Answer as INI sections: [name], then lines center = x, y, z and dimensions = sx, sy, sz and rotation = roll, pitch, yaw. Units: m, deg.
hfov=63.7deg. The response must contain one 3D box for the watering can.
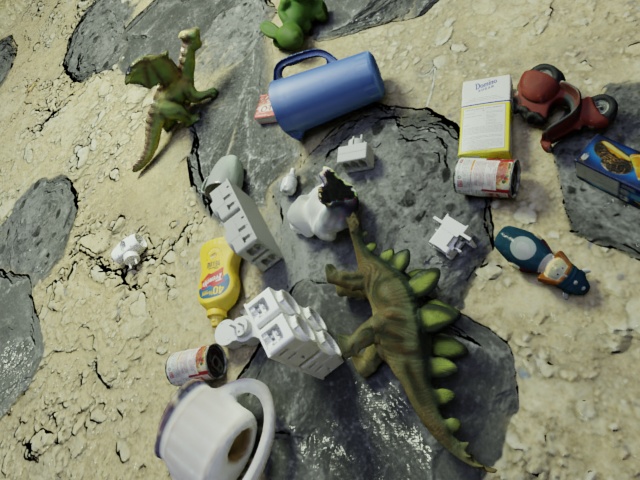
[watering can]
center = -0.208, 0.395, 0.897
dimensions = 0.226, 0.102, 0.351
rotation = 18, 74, 35

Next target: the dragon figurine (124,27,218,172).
[dragon figurine]
center = -0.424, -0.386, 1.358
dimensions = 0.123, 0.239, 0.413
rotation = 29, 80, 32

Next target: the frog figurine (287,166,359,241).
[frog figurine]
center = 0.003, -0.052, 1.041
dimensions = 0.156, 0.122, 0.140
rotation = -55, 38, 41
